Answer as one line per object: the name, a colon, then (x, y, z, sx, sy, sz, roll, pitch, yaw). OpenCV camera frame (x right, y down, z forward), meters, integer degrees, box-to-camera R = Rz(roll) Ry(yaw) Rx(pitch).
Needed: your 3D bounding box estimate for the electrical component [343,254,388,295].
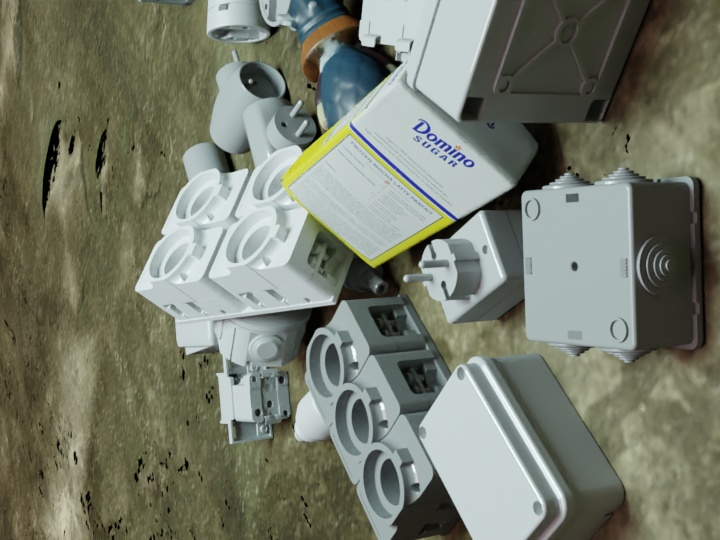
electrical component: (0.000, 0.000, 0.799, 0.061, 0.035, 0.035, 40, 126, 47)

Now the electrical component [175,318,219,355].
electrical component: (-0.123, 0.045, 0.979, 0.096, 0.062, 0.061, -8, 86, 59)

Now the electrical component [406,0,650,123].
electrical component: (0.092, -0.135, 0.564, 0.056, 0.109, 0.108, 48, 132, 42)

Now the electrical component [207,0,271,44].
electrical component: (-0.106, -0.227, 0.934, 0.055, 0.055, 0.047, -9, 81, 59)

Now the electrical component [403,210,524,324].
electrical component: (0.063, -0.001, 0.654, 0.066, 0.077, 0.047, -45, 55, 51)

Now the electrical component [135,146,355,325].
electrical component: (-0.086, -0.026, 0.826, 0.186, 0.060, 0.105, -9, 52, 44)

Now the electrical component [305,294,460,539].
electrical component: (0.021, 0.102, 0.748, 0.150, 0.062, 0.089, 62, 141, 35)

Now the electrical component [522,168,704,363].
electrical component: (0.131, -0.003, 0.570, 0.100, 0.048, 0.099, 1, 94, 59)

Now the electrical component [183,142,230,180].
electrical component: (-0.141, -0.084, 1.016, 0.040, 0.040, 0.078, -50, 51, 48)

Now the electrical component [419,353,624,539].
electrical component: (0.091, 0.113, 0.637, 0.113, 0.057, 0.078, 62, 141, 35)

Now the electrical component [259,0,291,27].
electrical component: (-0.046, -0.217, 0.841, 0.055, 0.047, 0.055, 10, 102, 58)

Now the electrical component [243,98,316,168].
electrical component: (-0.061, -0.108, 0.880, 0.079, 0.043, 0.077, -46, 53, 51)

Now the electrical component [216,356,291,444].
electrical component: (-0.094, 0.112, 0.957, 0.064, 0.042, 0.081, -10, 85, 55)

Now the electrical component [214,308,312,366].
electrical component: (-0.082, 0.040, 0.896, 0.080, 0.080, 0.051, 51, 138, 44)

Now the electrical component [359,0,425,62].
electrical component: (0.054, -0.157, 0.668, 0.121, 0.063, 0.078, 26, 114, 55)

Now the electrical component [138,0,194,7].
electrical component: (-0.169, -0.321, 1.021, 0.150, 0.062, 0.089, -17, 78, 58)

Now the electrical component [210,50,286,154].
electrical component: (-0.104, -0.156, 0.946, 0.077, 0.043, 0.079, -50, 51, 48)

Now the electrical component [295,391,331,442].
electrical component: (-0.032, 0.116, 0.856, 0.078, 0.040, 0.040, -49, 52, 49)
